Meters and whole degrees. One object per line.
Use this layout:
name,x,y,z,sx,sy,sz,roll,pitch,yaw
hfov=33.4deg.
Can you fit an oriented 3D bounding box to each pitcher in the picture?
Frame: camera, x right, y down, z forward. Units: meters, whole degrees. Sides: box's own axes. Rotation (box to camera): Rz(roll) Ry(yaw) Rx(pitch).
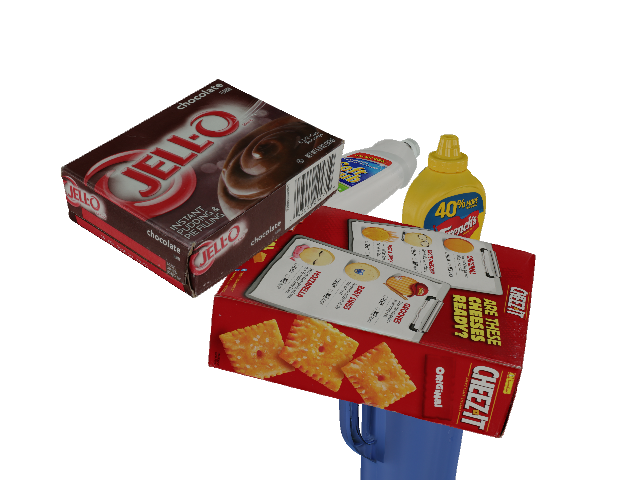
pitcher,0.099,0.202,1.233,0.149,0.243,0.145,6,13,7

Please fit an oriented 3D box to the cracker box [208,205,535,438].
cracker box,0.043,0.051,0.793,0.214,0.072,0.164,13,30,8

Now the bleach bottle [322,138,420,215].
bleach bottle,0.033,-0.071,1.355,0.103,0.068,0.250,25,43,34

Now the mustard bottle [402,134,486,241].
mustard bottle,0.130,-0.018,1.127,0.096,0.192,0.058,-11,25,-28

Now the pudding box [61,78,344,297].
pudding box,-0.057,-0.030,0.534,0.090,0.039,0.113,30,46,28
